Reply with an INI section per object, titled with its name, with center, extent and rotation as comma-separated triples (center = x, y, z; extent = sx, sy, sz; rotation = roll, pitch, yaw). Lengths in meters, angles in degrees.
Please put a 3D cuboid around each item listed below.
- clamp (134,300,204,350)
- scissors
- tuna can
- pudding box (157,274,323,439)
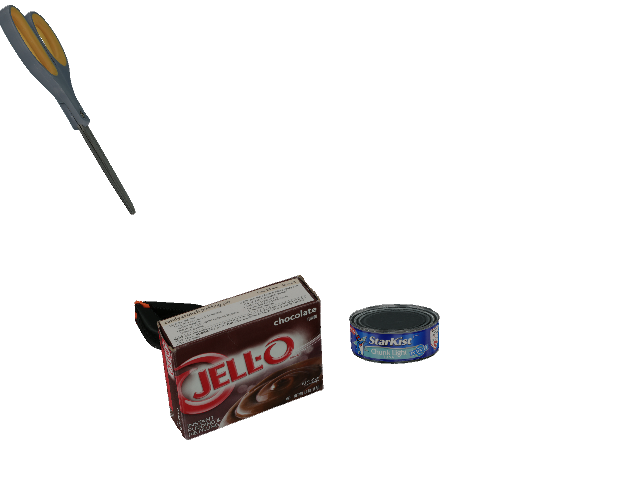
[clamp]
center = -0.141, 0.115, 1.250
extent = 0.210, 0.036, 0.164
rotation = 13, 24, 23
[scissors]
center = -0.215, -0.121, 0.939
extent = 0.016, 0.201, 0.096
rotation = -27, 26, 10
[tuna can]
center = 0.071, 0.089, 1.017
extent = 0.086, 0.034, 0.086
rotation = -3, 13, 0
[pudding box]
center = -0.055, 0.083, 0.759
extent = 0.113, 0.090, 0.039
rotation = -19, 42, -21
